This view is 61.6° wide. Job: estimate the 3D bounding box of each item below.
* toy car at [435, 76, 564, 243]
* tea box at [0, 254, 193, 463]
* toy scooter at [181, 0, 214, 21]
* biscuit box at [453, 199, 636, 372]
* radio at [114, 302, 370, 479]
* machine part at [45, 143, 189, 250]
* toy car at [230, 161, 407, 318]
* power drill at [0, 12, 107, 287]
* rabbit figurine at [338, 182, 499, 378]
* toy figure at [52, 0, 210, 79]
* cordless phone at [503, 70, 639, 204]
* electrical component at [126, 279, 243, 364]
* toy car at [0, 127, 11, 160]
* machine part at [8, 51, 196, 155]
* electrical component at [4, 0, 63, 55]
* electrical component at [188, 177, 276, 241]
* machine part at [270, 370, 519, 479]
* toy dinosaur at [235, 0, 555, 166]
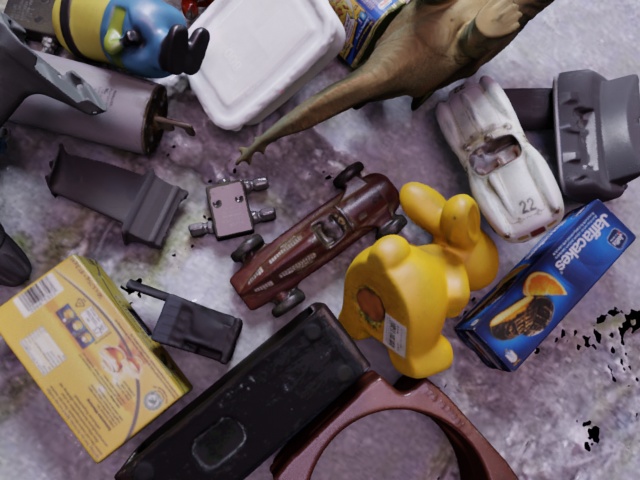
[{"bbox_3d":[0.177,-0.088,0.547,0.073,0.056,0.202,-28,56,20],"label":"toy car"},{"bbox_3d":[-0.213,0.109,0.513,0.098,0.068,0.169,-37,87,-9],"label":"tea box"},{"bbox_3d":[-0.113,-0.317,0.593,0.135,0.075,0.184,-31,83,2],"label":"toy scooter"},{"bbox_3d":[0.238,0.047,0.571,0.203,0.059,0.063,-43,87,-11],"label":"biscuit box"},{"bbox_3d":[-0.066,0.152,0.488,0.229,0.131,0.073,-40,88,-10],"label":"radio"},{"bbox_3d":[-0.215,-0.046,0.555,0.139,0.039,0.084,25,84,-2],"label":"machine part"},{"bbox_3d":[-0.001,-0.002,0.562,0.202,0.053,0.089,-35,88,-11],"label":"toy car"},{"bbox_3d":[-0.289,-0.076,0.466,0.207,0.231,0.086,-38,47,4],"label":"power drill"},{"bbox_3d":[0.110,0.025,0.535,0.173,0.122,0.162,-17,113,-31],"label":"rabbit figurine"},{"bbox_3d":[-0.197,-0.208,0.537,0.180,0.082,0.089,31,90,22],"label":"toy figure"},{"bbox_3d":[0.249,-0.114,0.601,0.184,0.088,0.146,0,82,6],"label":"cordless phone"},{"bbox_3d":[-0.136,0.079,0.523,0.119,0.075,0.047,19,79,-6],"label":"electrical component"},{"bbox_3d":[-0.386,-0.069,0.519,0.162,0.109,0.102,-8,104,-18],"label":"toy car"},{"bbox_3d":[-0.249,-0.142,0.547,0.243,0.079,0.079,15,79,-2],"label":"machine part"},{"bbox_3d":[-0.311,-0.244,0.575,0.078,0.045,0.102,18,79,-1],"label":"electrical component"},{"bbox_3d":[-0.096,-0.034,0.572,0.094,0.021,0.063,-14,82,-6],"label":"electrical component"},{"bbox_3d":[0.066,0.242,0.509,0.201,0.087,0.201,-42,85,-11],"label":"machine part"},{"bbox_3d":[0.122,-0.200,0.531,0.471,0.198,0.105,-27,85,-9],"label":"toy dinosaur"}]
